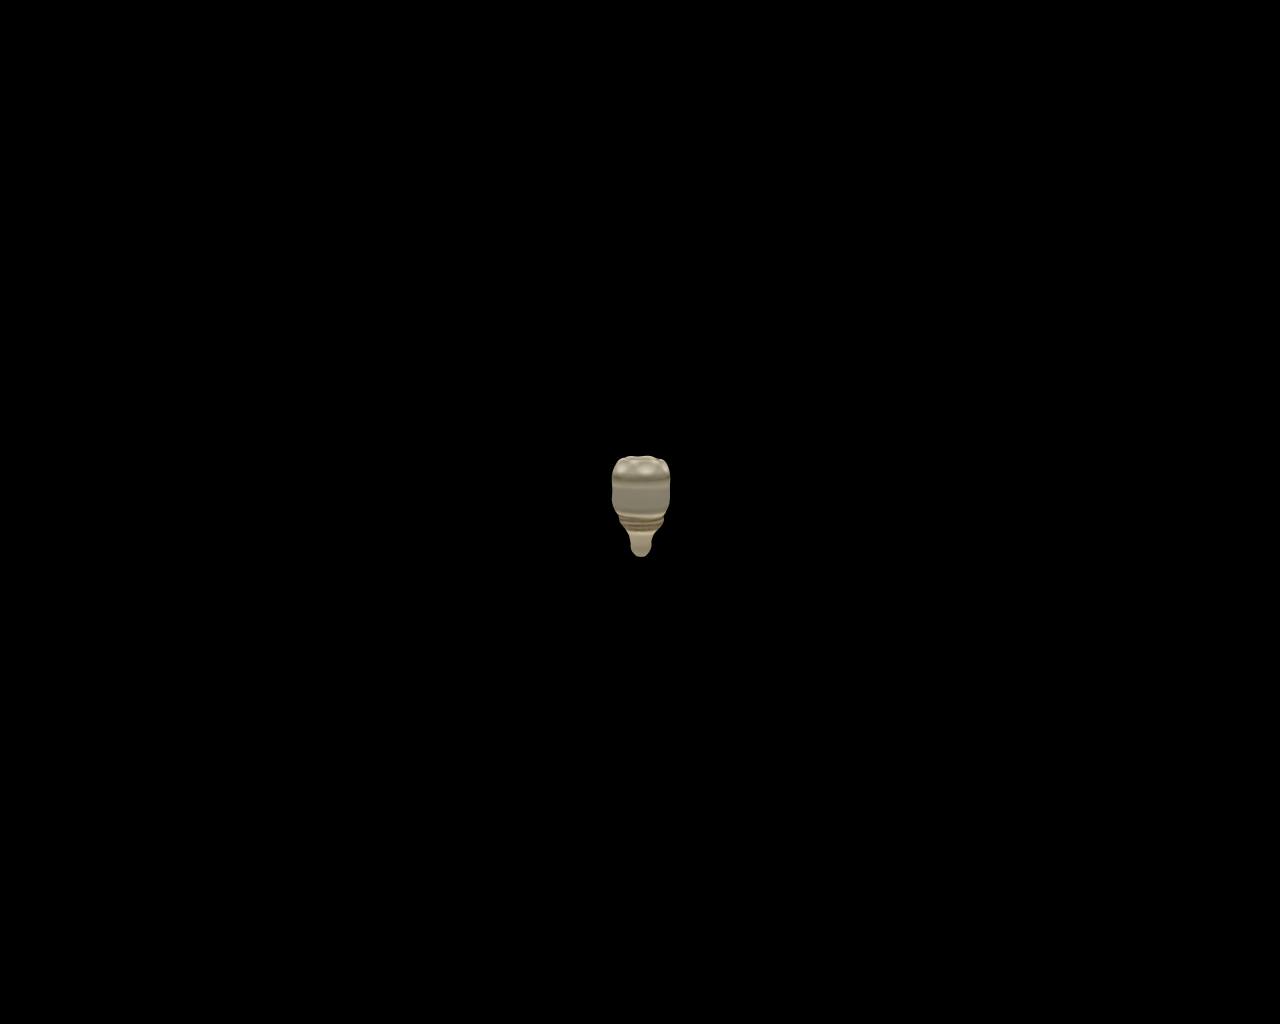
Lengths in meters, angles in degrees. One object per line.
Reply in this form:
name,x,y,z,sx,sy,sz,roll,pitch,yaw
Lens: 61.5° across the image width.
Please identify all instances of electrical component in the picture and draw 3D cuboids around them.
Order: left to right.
electrical component,0.001,-0.003,0.650,0.035,0.061,0.035,0,9,0
